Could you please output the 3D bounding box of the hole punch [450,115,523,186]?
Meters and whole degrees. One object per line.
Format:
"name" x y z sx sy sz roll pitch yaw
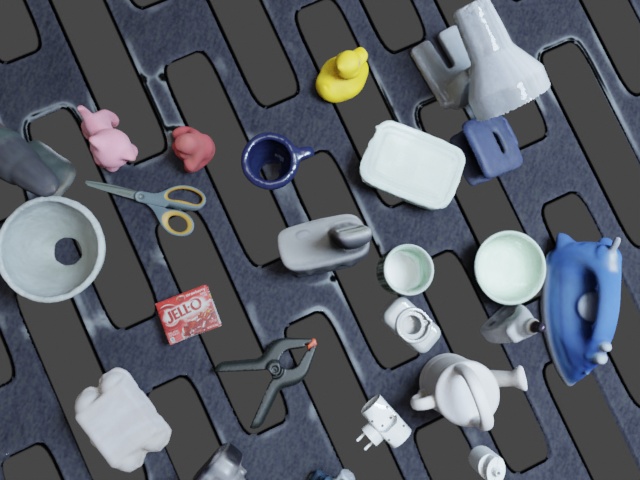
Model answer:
"hole punch" 0.288 -0.160 0.971 0.101 0.091 0.109 -24 86 -5

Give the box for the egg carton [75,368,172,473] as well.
"egg carton" -0.312 0.284 0.904 0.107 0.069 0.150 -39 88 -6

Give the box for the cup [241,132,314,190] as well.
"cup" -0.068 -0.125 0.944 0.118 0.095 0.092 -15 86 -5

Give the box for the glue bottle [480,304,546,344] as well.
"glue bottle" 0.313 0.135 0.903 0.078 0.173 0.037 -39 88 -6

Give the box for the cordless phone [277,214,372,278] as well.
"cordless phone" 0.008 0.003 0.891 0.147 0.185 0.094 -16 86 -5

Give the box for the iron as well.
"iron" 0.441 0.116 0.929 0.118 0.141 0.258 5 84 -3

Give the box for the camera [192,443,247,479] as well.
"camera" -0.147 0.416 0.886 0.137 0.100 0.143 40 84 1

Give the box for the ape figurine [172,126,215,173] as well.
"ape figurine" -0.214 -0.153 0.940 0.076 0.092 0.078 0 85 -3

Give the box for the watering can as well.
"watering can" 0.228 0.229 0.879 0.173 0.194 0.101 -36 87 -6

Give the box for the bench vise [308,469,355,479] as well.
"bench vise" -0.023 0.436 0.831 0.121 0.219 0.207 15 84 -2

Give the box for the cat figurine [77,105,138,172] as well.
"cat figurine" -0.345 -0.162 0.920 0.067 0.117 0.128 -36 87 -6

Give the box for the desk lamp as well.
"desk lamp" 0.251 -0.279 0.918 0.118 0.213 0.203 -31 87 -5

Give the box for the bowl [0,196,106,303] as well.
"bowl" -0.419 0.017 0.920 0.167 0.074 0.167 0 85 -3

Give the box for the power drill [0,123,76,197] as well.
"power drill" -0.456 -0.124 0.864 0.229 0.208 0.076 34 84 0

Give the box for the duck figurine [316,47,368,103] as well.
"duck figurine" 0.040 -0.286 0.970 0.104 0.086 0.077 -40 88 -6
